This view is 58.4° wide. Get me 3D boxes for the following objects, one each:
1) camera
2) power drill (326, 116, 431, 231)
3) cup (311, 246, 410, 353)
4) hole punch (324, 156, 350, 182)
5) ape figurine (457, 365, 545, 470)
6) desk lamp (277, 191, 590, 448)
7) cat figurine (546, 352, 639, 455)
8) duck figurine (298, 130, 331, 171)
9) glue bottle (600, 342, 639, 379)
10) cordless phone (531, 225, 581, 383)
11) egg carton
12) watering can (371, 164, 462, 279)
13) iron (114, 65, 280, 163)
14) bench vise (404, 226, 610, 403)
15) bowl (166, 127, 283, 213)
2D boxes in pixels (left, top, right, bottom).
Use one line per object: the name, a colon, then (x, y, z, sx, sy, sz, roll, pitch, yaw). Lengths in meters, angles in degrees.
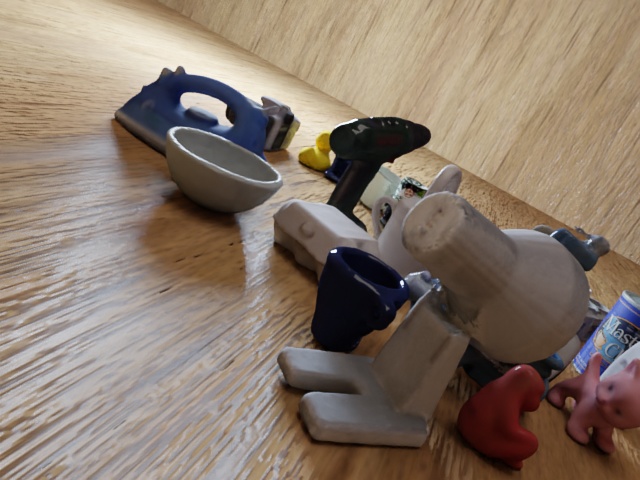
camera: (-0.125, -0.270, 1.254, 0.136, 0.101, 0.143, 31, 19, 10)
power drill: (0.081, -0.114, 0.958, 0.075, 0.208, 0.230, 38, 21, 30)
cup: (0.035, 0.073, 0.575, 0.092, 0.095, 0.117, 19, 20, -23)
hole punch: (0.076, -0.163, 1.268, 0.108, 0.091, 0.101, 31, 19, 11)
ape figurine: (0.182, 0.161, 0.550, 0.076, 0.092, 0.078, 27, 18, -2)
desk lamp: (0.104, 0.069, 0.493, 0.204, 0.213, 0.117, 15, 22, -34)
cat figurine: (0.343, 0.184, 0.676, 0.067, 0.117, 0.127, 24, 19, -11)
duck figurine: (0.002, -0.206, 1.288, 0.077, 0.086, 0.105, 34, 19, 18)
glue bottle: (0.435, 0.166, 0.767, 0.037, 0.173, 0.078, 26, 18, -4)
cordless phone: (0.285, 0.085, 0.753, 0.147, 0.185, 0.094, 39, 21, 30)
egg carton: (0.007, 0.003, 0.763, 0.150, 0.069, 0.108, 40, 22, 33)
watering can: (0.157, -0.016, 0.826, 0.173, 0.194, 0.101, 28, 18, 3)
iron: (-0.192, -0.198, 0.905, 0.258, 0.141, 0.119, 28, 18, 2)
bench vise: (0.200, 0.072, 0.612, 0.208, 0.219, 0.121, 17, 21, -29)
bowl: (-0.140, -0.084, 0.781, 0.167, 0.074, 0.167, 25, 19, -9)
